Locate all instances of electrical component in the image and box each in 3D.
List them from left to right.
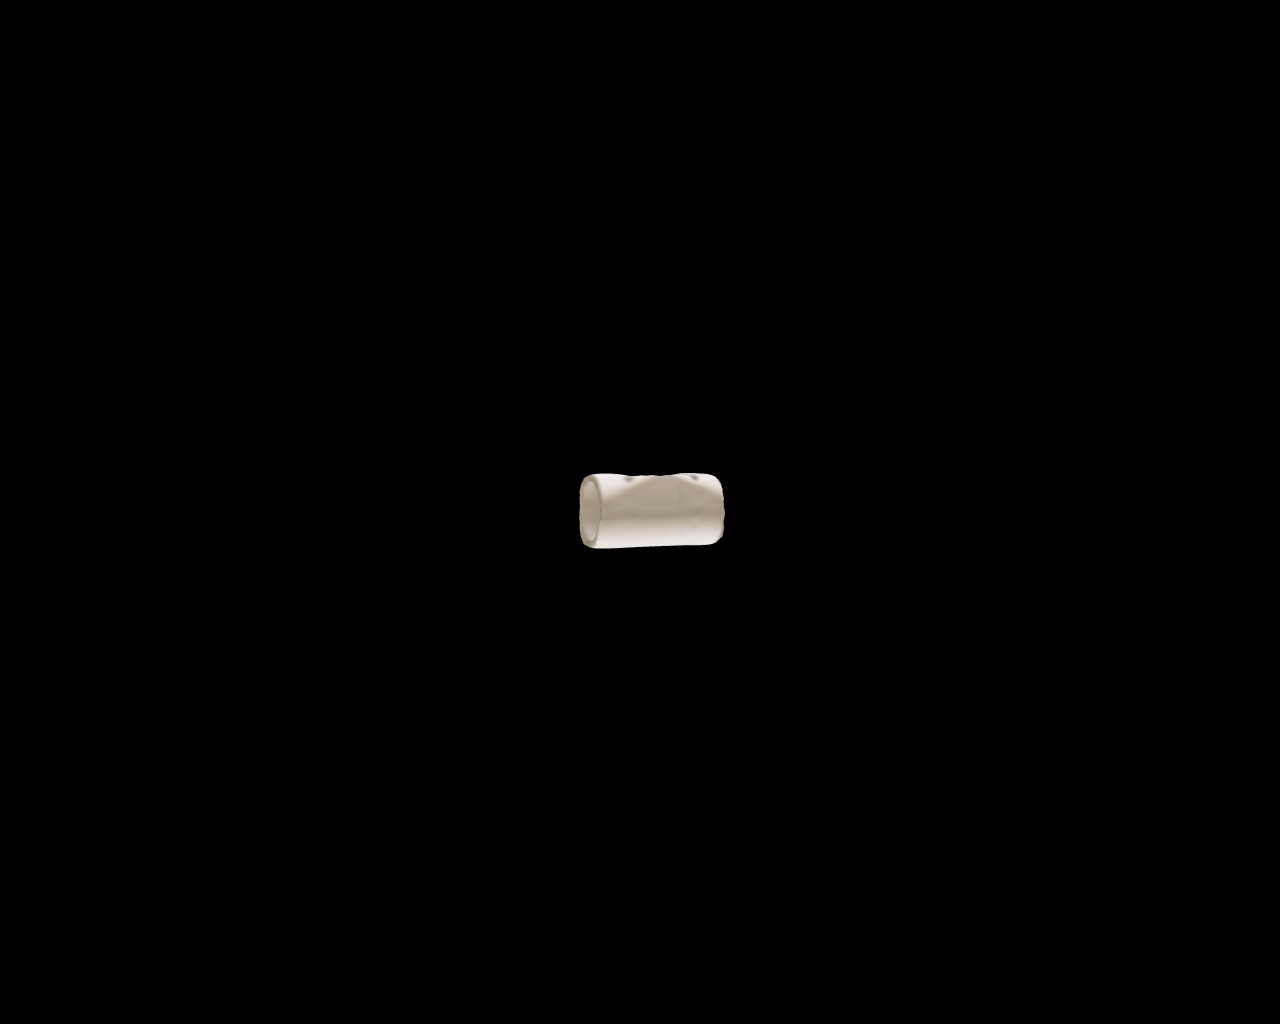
[{"bbox_3d":[0.001,-0.003,0.650,0.077,0.044,0.079,-1,4,-20],"label":"electrical component"}]
